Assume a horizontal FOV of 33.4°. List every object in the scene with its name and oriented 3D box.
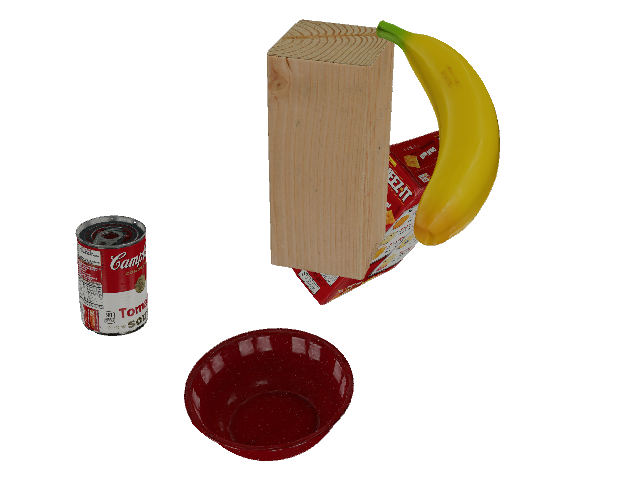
[{"bbox_3d":[0.079,-0.069,0.673,0.069,0.198,0.037,-3,-43,-5],"label":"banana"},{"bbox_3d":[0.081,-0.033,1.251,0.163,0.072,0.214,-23,-22,-50],"label":"cracker box"},{"bbox_3d":[-0.207,0.035,1.063,0.068,0.102,0.068,2,26,-1],"label":"soup can"},{"bbox_3d":[0.009,-0.080,0.950,0.091,0.206,0.090,10,33,15],"label":"wood block"},{"bbox_3d":[-0.047,0.157,1.022,0.162,0.055,0.162,-4,37,3],"label":"bowl"}]
